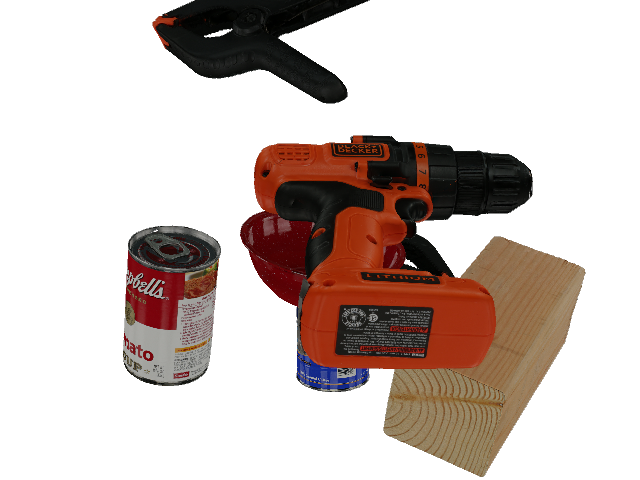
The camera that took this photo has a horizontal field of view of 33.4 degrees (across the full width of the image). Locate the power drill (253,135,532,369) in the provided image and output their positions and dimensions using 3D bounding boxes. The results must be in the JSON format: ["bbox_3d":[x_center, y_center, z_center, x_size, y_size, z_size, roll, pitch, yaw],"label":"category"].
[{"bbox_3d":[0.052,-0.001,0.646,0.184,0.057,0.187,0,32,-3],"label":"power drill"}]

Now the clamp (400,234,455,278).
[{"bbox_3d":[0.060,0.007,1.243,0.210,0.036,0.164,39,43,27],"label":"clamp"}]

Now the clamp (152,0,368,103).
[{"bbox_3d":[-0.039,-0.161,0.796,0.172,0.120,0.039,14,-35,22],"label":"clamp"}]

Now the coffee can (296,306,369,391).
[{"bbox_3d":[0.018,0.122,1.461,0.103,0.140,0.103,0,18,0],"label":"coffee can"}]

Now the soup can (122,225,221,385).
[{"bbox_3d":[-0.113,0.049,0.800,0.068,0.102,0.068,6,27,-3],"label":"soup can"}]

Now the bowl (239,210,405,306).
[{"bbox_3d":[-0.001,0.023,1.038,0.162,0.055,0.162,8,25,-4],"label":"bowl"}]

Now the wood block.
[{"bbox_3d":[0.142,0.089,0.901,0.091,0.090,0.205,21,35,21],"label":"wood block"}]
